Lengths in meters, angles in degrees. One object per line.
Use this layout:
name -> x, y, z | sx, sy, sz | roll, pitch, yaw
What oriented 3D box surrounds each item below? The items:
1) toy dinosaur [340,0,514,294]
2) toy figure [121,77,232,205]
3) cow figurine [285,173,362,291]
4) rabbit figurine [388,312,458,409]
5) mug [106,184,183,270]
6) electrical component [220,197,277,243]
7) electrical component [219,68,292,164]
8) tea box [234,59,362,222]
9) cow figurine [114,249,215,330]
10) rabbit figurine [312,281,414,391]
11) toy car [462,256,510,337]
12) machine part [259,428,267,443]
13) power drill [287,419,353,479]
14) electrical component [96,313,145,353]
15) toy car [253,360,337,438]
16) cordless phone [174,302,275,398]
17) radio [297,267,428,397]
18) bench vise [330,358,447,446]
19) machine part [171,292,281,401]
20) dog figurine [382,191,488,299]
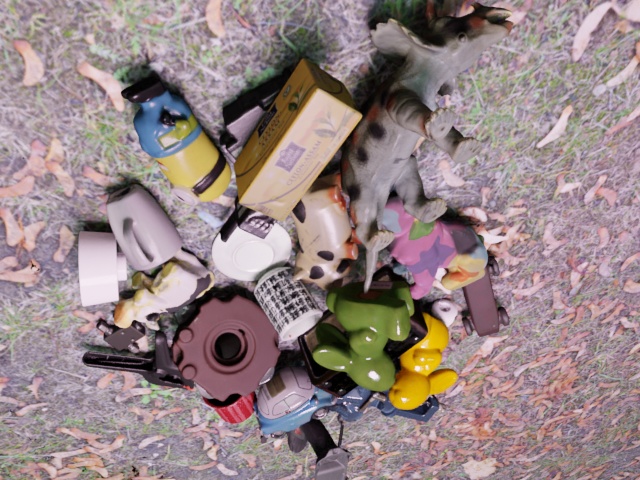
toy dinosaur -> 0.091, -0.123, 0.708 | 0.131, 0.192, 0.404 | 1, 135, -34
toy figure -> -0.181, -0.124, 0.697 | 0.089, 0.082, 0.179 | -18, 128, 4
cow figurine -> -0.002, -0.002, 0.826 | 0.127, 0.085, 0.194 | -2, 123, 23
rabbit figurine -> 0.175, 0.232, 0.999 | 0.122, 0.173, 0.162 | -7, 147, 42
mug -> -0.256, -0.016, 0.753 | 0.081, 0.110, 0.107 | -20, 116, 9
electrical component -> -0.097, -0.039, 0.788 | 0.047, 0.075, 0.119 | 25, 115, -29
electrical component -> -0.066, -0.145, 0.722 | 0.134, 0.058, 0.114 | -29, 127, 10
tea box -> -0.033, -0.119, 0.651 | 0.068, 0.098, 0.169 | 23, 118, -29
cow figurine -> -0.251, 0.088, 0.861 | 0.167, 0.068, 0.098 | -40, 133, 19
rabbit figurine -> 0.068, 0.159, 0.827 | 0.159, 0.121, 0.170 | -2, 107, 6
toy car -> 0.301, 0.107, 1.016 | 0.089, 0.053, 0.201 | -21, 126, 7
machine part -> -0.100, 0.340, 1.099 | 0.039, 0.084, 0.138 | 15, 118, 6
power drill -> -0.010, 0.404, 1.082 | 0.086, 0.207, 0.231 | -2, 117, -17
electrical component -> -0.334, 0.160, 0.924 | 0.063, 0.021, 0.093 | -29, 129, 9
toy car -> -0.059, 0.285, 0.994 | 0.162, 0.109, 0.102 | -28, 131, -2
cordless phone -> -0.168, 0.177, 0.951 | 0.147, 0.089, 0.184 | -17, 112, 0
radio -> 0.073, 0.168, 0.958 | 0.229, 0.131, 0.073 | -41, 129, 19
bench vise -> 0.142, 0.330, 1.108 | 0.240, 0.129, 0.223 | 21, 112, -13
machine part -> -0.153, 0.175, 0.893 | 0.179, 0.056, 0.179 | 2, 86, -21
dog figurine -> 0.167, -0.021, 0.849 | 0.192, 0.109, 0.218 | -17, 127, 1
